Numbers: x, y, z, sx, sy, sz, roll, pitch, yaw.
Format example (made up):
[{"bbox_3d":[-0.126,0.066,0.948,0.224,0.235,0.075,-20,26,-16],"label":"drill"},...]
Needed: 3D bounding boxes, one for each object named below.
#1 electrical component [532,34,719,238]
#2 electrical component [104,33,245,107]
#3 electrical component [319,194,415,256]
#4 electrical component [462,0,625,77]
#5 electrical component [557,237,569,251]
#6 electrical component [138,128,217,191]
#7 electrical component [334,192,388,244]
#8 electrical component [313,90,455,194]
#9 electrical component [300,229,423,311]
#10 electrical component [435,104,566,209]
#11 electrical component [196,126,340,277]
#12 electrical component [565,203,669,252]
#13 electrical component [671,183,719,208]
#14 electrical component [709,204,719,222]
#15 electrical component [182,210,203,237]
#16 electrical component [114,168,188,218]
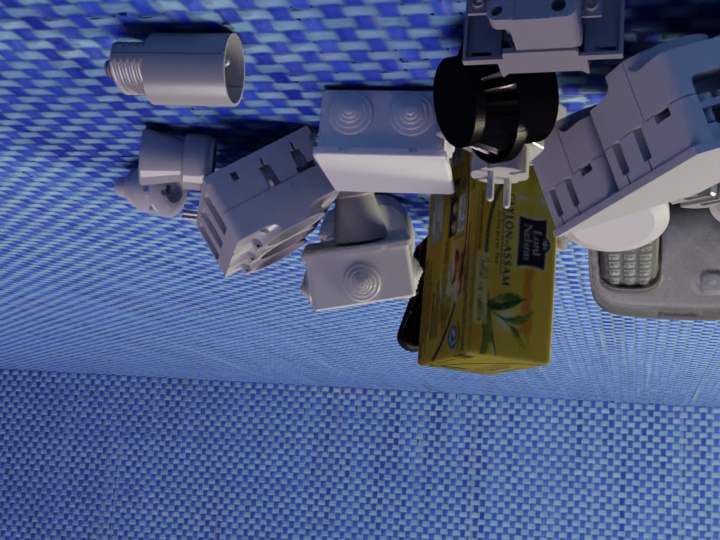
[{"bbox_3d":[0.179,-0.080,0.601,0.105,0.060,0.186,-17,173,-13],"label":"electrical component"},{"bbox_3d":[-0.114,-0.121,0.647,0.081,0.043,0.043,3,168,10],"label":"electrical component"},{"bbox_3d":[0.006,-0.027,0.976,0.080,0.080,0.051,14,170,-39],"label":"electrical component"},{"bbox_3d":[0.090,-0.129,0.535,0.081,0.042,0.064,0,166,17],"label":"electrical component"},{"bbox_3d":[0.154,-0.033,0.978,0.081,0.043,0.043,-2,167,31],"label":"electrical component"},{"bbox_3d":[-0.141,-0.085,0.832,0.055,0.045,0.045,5,169,-5],"label":"electrical component"},{"bbox_3d":[-0.004,-0.057,0.864,0.044,0.065,0.044,-9,-174,1],"label":"electrical component"},{"bbox_3d":[0.020,-0.088,0.743,0.100,0.048,0.099,2,169,10],"label":"electrical component"},{"bbox_3d":[0.000,0.000,0.888,0.100,0.048,0.099,-9,-173,0],"label":"electrical component"},{"bbox_3d":[0.091,-0.078,0.696,0.047,0.075,0.083,-6,165,41],"label":"electrical component"},{"bbox_3d":[-0.074,-0.047,0.854,0.089,0.061,0.150,-29,176,-14],"label":"electrical component"},{"bbox_3d":[0.184,-0.054,0.784,0.080,0.051,0.080,7,145,5],"label":"electrical component"},{"bbox_3d":[0.237,-0.070,0.757,0.040,0.046,0.040,4,168,1],"label":"electrical component"},{"bbox_3d":[0.303,-0.058,0.769,0.095,0.053,0.059,-4,166,35],"label":"electrical component"},{"bbox_3d":[-0.128,-0.047,0.996,0.074,0.052,0.138,6,168,-9],"label":"electrical component"},{"bbox_3d":[-0.183,-0.070,0.927,0.062,0.048,0.048,5,171,31],"label":"electrical component"}]
